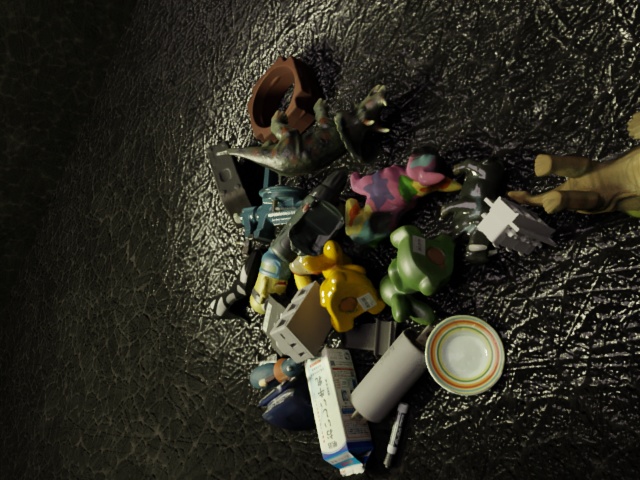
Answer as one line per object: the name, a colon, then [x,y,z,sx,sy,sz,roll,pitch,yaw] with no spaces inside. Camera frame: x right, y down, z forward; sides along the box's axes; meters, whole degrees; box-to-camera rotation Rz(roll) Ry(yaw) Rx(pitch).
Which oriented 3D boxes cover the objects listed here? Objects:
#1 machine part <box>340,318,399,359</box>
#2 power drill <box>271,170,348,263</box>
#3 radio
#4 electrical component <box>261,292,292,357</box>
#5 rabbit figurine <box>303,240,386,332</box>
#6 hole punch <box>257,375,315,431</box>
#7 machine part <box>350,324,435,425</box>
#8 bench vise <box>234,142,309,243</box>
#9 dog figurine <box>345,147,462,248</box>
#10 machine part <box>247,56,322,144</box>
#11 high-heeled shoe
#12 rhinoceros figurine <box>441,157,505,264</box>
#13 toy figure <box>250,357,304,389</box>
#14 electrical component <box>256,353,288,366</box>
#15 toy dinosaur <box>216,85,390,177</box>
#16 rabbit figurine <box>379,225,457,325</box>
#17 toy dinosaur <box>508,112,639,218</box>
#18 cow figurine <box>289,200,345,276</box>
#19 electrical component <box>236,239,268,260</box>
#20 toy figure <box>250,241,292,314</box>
machine part: [0.097,0.197,1.076,0.139,0.039,0.084,-5,79,44]
power drill: [-0.010,-0.049,1.074,0.232,0.086,0.207,-51,16,2]
radio: [-0.242,-0.156,1.469,0.073,0.131,0.230,-24,54,-2]
electrical component: [-0.074,0.197,1.222,0.134,0.058,0.114,36,120,47]
rabbit figurine: [0.036,0.080,1.101,0.122,0.162,0.173,-38,24,13]
hole punch: [-0.052,0.347,1.133,0.142,0.115,0.092,-41,59,31]
machine part: [0.134,0.249,0.985,0.243,0.079,0.079,-54,45,17]
bench vise: [-0.117,-0.116,1.330,0.224,0.128,0.240,-8,76,42]
dog figurine: [0.163,-0.081,1.049,0.219,0.108,0.191,-3,74,43]
machine part: [-0.095,-0.364,1.425,0.201,0.087,0.201,-37,53,31]
high-heeled shoe: [-0.218,0.107,1.380,0.145,0.086,0.248,28,118,28]
rhinoceros figurine: [0.280,-0.051,0.947,0.112,0.073,0.190,5,79,37]
toy figure: [-0.087,0.283,1.158,0.154,0.057,0.064,-26,42,37]
electrical component: [-0.094,0.296,1.236,0.119,0.047,0.075,-19,65,36]
toy dinosaur: [-0.028,-0.204,1.186,0.405,0.131,0.192,-23,41,4]
rabbit figurine: [0.174,0.080,0.993,0.170,0.121,0.159,124,148,-51]
toy dinosaur: [0.452,-0.095,0.672,0.472,0.198,0.105,-11,78,55]
cow figurine: [-0.002,-0.004,1.208,0.127,0.085,0.195,34,93,43]
electrical component: [-0.167,0.028,1.371,0.078,0.102,0.045,-7,71,17]
toy figure: [-0.114,0.092,1.302,0.089,0.082,0.180,16,96,63]
